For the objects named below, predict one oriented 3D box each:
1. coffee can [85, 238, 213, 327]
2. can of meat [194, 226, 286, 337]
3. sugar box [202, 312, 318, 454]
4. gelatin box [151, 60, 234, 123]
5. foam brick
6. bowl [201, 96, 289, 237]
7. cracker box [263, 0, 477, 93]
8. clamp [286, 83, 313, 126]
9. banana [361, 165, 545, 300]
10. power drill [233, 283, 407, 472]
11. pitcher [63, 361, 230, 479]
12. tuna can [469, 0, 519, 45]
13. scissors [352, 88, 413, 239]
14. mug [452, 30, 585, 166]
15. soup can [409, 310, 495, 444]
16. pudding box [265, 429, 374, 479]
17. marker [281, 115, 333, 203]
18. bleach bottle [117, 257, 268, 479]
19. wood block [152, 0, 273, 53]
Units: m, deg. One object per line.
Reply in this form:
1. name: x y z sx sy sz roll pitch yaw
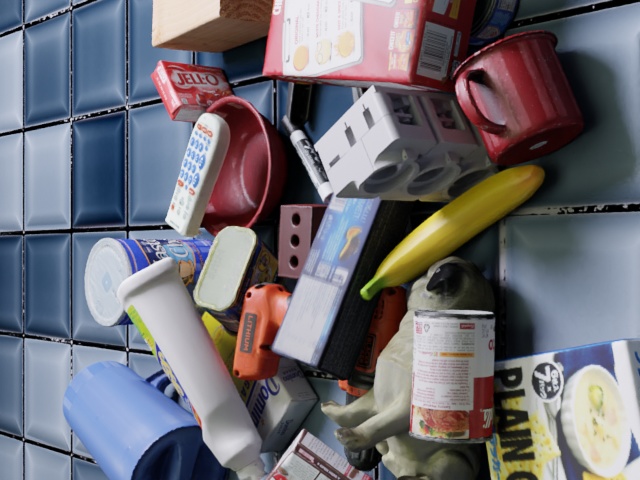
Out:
1. coffee can: -0.193 0.049 1.270 0.103 0.140 0.103 0 89 50
2. can of meat: -0.085 0.046 1.152 0.058 0.084 0.102 10 69 26
3. sugar box: -0.077 0.142 1.204 0.176 0.048 0.093 57 130 35
4. gelatin box: -0.145 -0.173 1.253 0.030 0.089 0.073 -50 53 37
5. foam brick: -0.007 0.001 1.116 0.053 0.051 0.078 4 93 50
6. bowl: -0.084 -0.080 1.206 0.162 0.055 0.162 -1 89 50
7. cracker box: 0.047 -0.222 0.975 0.214 0.071 0.164 13 95 50
8. clamp: -0.011 -0.237 1.133 0.165 0.036 0.210 -46 53 44
9. banana: 0.121 -0.009 0.950 0.198 0.069 0.037 -39 103 23
10. power drill: 0.001 0.124 1.075 0.188 0.057 0.184 10 90 35
11. pitcher: -0.219 0.233 1.324 0.243 0.149 0.145 28 126 50
12. tuna can: 0.137 -0.219 0.958 0.086 0.033 0.086 0 90 50
13. scissors: 0.041 -0.065 1.086 0.096 0.016 0.202 -41 59 41
14. mug: 0.158 -0.113 0.873 0.093 0.117 0.081 -34 69 44
15. soup can: 0.107 0.109 0.866 0.069 0.068 0.102 0 88 50
16. pudding box: -0.011 0.262 1.098 0.090 0.039 0.114 35 125 3
17. marker: -0.012 -0.090 1.148 0.020 0.020 0.121 -53 52 36
18. bleach bottle: -0.128 0.146 1.140 0.251 0.068 0.103 60 162 4
19. wood block: -0.109 -0.268 1.181 0.206 0.090 0.091 1 90 62
